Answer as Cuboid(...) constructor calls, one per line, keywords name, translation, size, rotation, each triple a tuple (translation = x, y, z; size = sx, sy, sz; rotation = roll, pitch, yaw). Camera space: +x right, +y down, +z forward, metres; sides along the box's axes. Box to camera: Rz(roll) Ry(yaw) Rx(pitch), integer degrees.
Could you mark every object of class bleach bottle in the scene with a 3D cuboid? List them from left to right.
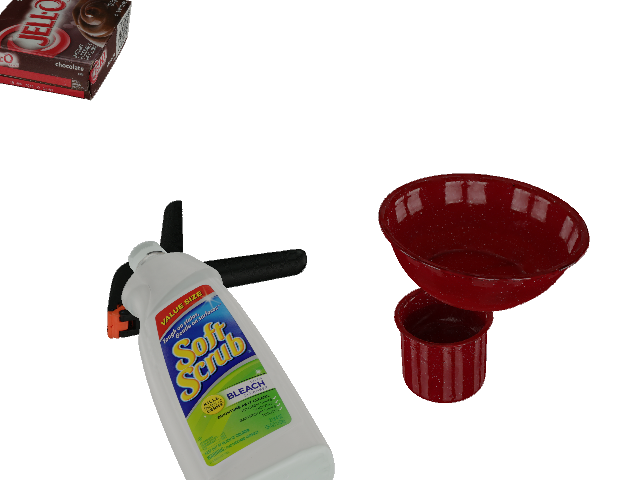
Cuboid(name="bleach bottle", translation=(-0.090, 0.092, 0.783), size=(0.102, 0.068, 0.251), rotation=(-25, 50, -15))

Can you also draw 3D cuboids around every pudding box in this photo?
Cuboid(name="pudding box", translation=(-0.207, -0.159, 0.841), size=(0.090, 0.039, 0.113), rotation=(11, 36, 1))

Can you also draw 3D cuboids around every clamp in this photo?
Cuboid(name="clamp", translation=(-0.136, 0.027, 1.009), size=(0.165, 0.036, 0.209), rotation=(25, 37, 29))

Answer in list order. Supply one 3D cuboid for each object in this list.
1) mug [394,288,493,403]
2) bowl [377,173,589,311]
Cuboid(name="mug", translation=(0.122, 0.095, 1.039), size=(0.093, 0.081, 0.117), rotation=(6, 37, 16))
Cuboid(name="bowl", translation=(0.123, 0.008, 0.831), size=(0.162, 0.055, 0.162), rotation=(2, 31, -2))
